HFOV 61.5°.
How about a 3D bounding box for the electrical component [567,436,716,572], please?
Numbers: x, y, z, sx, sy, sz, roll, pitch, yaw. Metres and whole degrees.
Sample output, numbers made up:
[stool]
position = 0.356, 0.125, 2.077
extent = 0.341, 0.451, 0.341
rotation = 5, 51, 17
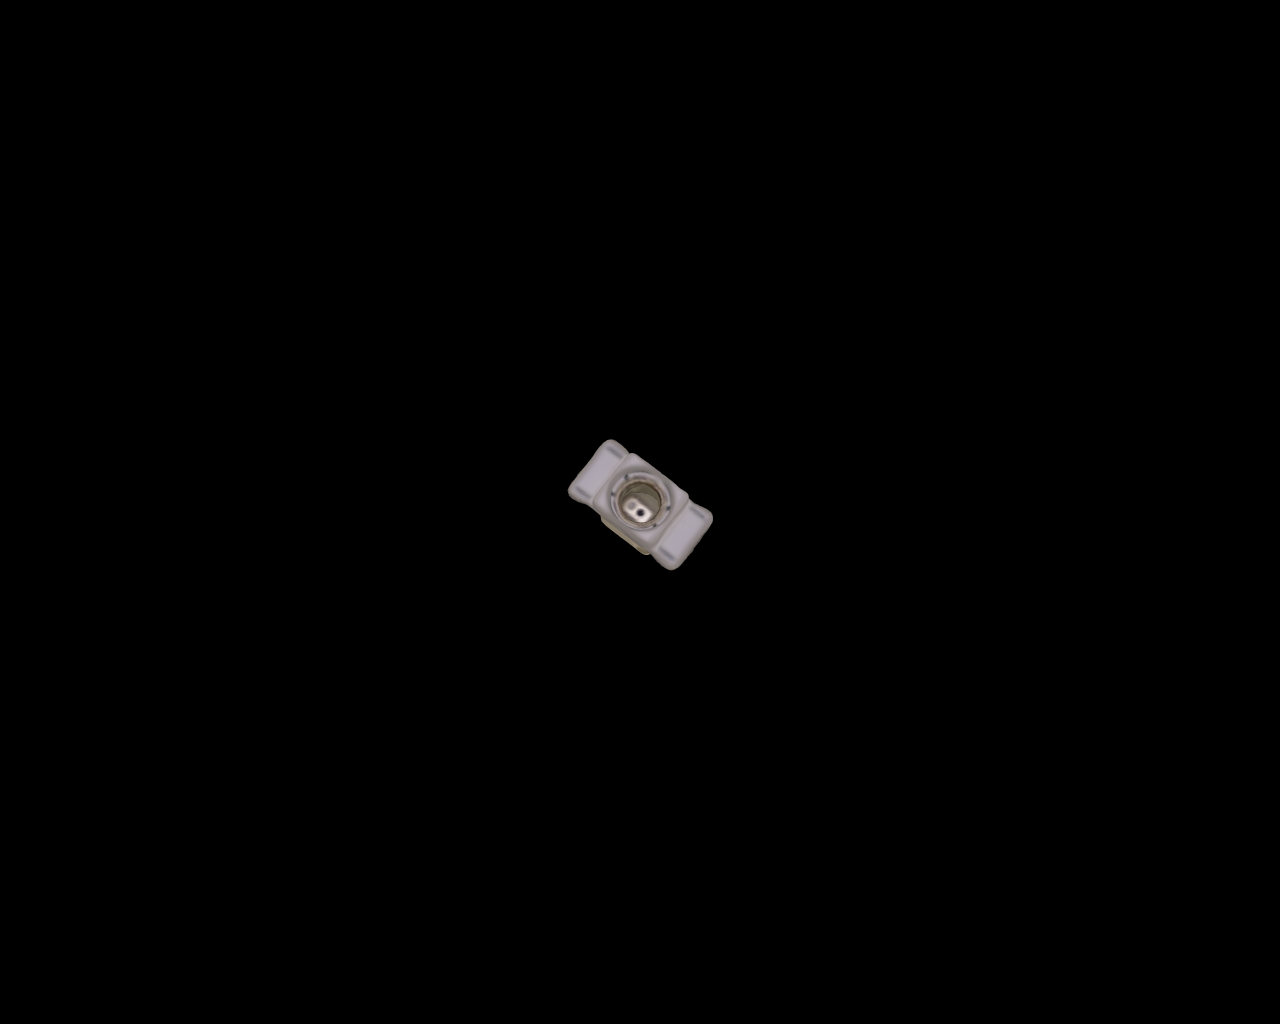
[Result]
[electrical component]
position = 0.001, -0.003, 0.650
extent = 0.081, 0.042, 0.063
rotation = 38, -9, 7
